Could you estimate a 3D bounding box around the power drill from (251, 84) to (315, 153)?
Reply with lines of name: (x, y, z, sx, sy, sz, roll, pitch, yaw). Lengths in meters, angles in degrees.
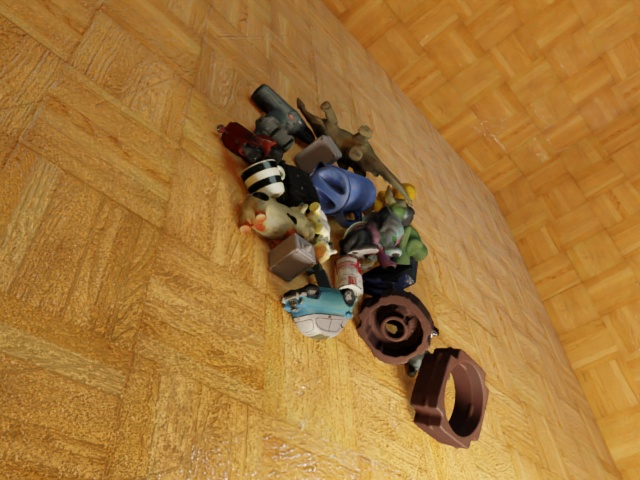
power drill: (-0.099, -0.315, 1.482, 0.232, 0.086, 0.207, 45, 32, -22)

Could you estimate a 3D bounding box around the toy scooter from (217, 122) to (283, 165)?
toy scooter: (-0.169, -0.224, 1.260, 0.135, 0.075, 0.184, 34, 12, 11)

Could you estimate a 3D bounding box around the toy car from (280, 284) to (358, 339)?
toy car: (0.001, 0.149, 1.089, 0.161, 0.109, 0.103, 13, 66, -43)

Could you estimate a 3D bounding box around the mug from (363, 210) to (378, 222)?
mug: (0.174, -0.031, 1.625, 0.107, 0.081, 0.110, 48, 21, -41)

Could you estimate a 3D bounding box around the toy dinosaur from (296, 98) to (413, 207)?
toy dinosaur: (0.102, -0.265, 1.605, 0.471, 0.105, 0.198, 42, -9, 8)

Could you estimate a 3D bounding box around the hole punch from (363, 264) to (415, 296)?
hole punch: (0.174, 0.119, 1.392, 0.116, 0.142, 0.092, -17, 105, -43)

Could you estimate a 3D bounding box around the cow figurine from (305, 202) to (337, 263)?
cow figurine: (-0.004, -0.002, 1.293, 0.098, 0.068, 0.167, 51, 22, -51)

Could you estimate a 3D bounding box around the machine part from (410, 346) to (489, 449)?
machine part: (0.311, 0.373, 1.282, 0.200, 0.087, 0.201, 42, 56, -32)

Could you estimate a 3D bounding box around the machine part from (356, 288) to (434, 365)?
machine part: (0.176, 0.200, 1.251, 0.179, 0.179, 0.056, 53, 25, -5)

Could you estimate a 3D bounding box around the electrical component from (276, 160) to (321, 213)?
electrical component: (-0.058, -0.125, 1.355, 0.134, 0.058, 0.115, 22, 44, -48)

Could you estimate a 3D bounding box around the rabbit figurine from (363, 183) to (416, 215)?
rabbit figurine: (0.241, -0.119, 1.725, 0.122, 0.173, 0.162, 53, 30, 4)

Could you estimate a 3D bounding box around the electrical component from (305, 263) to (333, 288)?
electrical component: (0.001, 0.099, 1.212, 0.078, 0.045, 0.102, 68, 0, -70)

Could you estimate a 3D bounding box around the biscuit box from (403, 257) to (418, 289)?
biscuit box: (0.260, 0.076, 1.656, 0.062, 0.059, 0.203, 51, 26, -13)

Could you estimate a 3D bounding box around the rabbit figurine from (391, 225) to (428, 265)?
rabbit figurine: (0.231, 0.027, 1.502, 0.170, 0.121, 0.158, -66, 148, -53)

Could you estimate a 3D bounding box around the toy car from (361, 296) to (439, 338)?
toy car: (0.196, 0.197, 1.328, 0.202, 0.053, 0.089, 23, 10, 6)

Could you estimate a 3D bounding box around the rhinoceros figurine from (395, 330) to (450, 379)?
rhinoceros figurine: (0.260, 0.298, 1.382, 0.190, 0.073, 0.112, 41, 31, -27)

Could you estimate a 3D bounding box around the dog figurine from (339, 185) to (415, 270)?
dog figurine: (0.149, -0.037, 1.391, 0.108, 0.192, 0.219, 89, 7, -56)

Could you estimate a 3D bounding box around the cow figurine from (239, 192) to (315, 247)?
cow figurine: (-0.089, -0.045, 1.183, 0.194, 0.085, 0.127, 28, 40, -38)
